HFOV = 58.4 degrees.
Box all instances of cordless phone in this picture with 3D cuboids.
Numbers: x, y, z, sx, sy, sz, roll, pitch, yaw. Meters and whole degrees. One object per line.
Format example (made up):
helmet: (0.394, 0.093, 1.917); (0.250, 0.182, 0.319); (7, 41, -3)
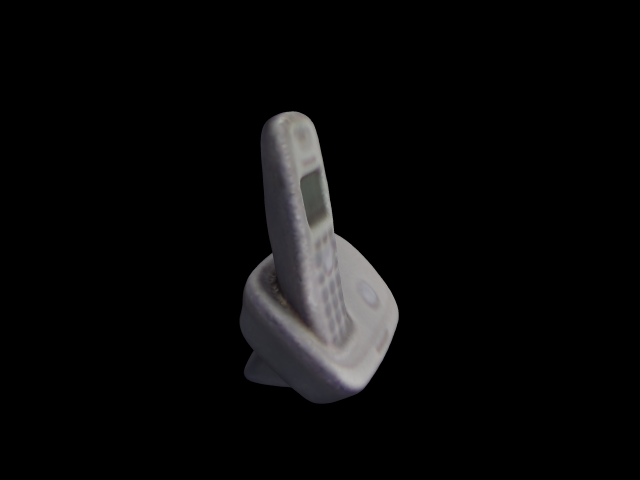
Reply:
cordless phone: (0.004, 0.001, 0.400); (0.094, 0.185, 0.148); (6, 19, 17)
